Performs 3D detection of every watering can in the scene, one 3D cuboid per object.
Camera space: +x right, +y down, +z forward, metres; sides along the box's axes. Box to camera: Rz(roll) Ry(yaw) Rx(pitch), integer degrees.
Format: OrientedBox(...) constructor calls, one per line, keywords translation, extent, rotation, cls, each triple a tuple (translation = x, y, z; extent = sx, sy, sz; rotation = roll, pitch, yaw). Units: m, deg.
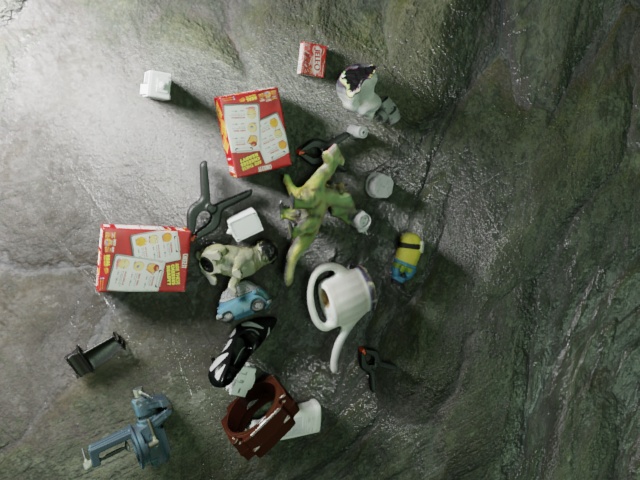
OrientedBox(translation=(0.076, 0.221, 1.594), extent=(0.226, 0.104, 0.344), rotation=(-20, 106, -22), cls="watering can")

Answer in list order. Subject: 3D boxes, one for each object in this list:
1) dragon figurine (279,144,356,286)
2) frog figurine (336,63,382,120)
OrientedBox(translation=(0.005, -0.075, 1.493), extent=(0.243, 0.123, 0.405), rotation=(-5, 107, -26), cls="dragon figurine")
OrientedBox(translation=(0.121, -0.434, 1.510), extent=(0.138, 0.123, 0.157), rotation=(-65, 156, -10), cls="frog figurine")
